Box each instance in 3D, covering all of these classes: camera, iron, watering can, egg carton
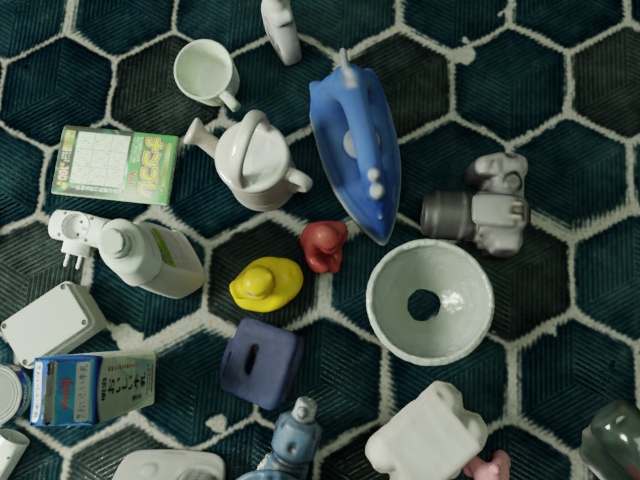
[{"bbox_3d":[0.210,-0.050,0.785,0.136,0.101,0.143,4,80,3],"label":"camera"},{"bbox_3d":[0.060,-0.126,0.784,0.118,0.141,0.258,-15,80,0],"label":"iron"},{"bbox_3d":[-0.095,-0.108,0.760,0.172,0.194,0.101,1,80,3],"label":"watering can"},{"bbox_3d":[0.141,0.265,0.750,0.150,0.069,0.107,-40,81,-5],"label":"egg carton"}]

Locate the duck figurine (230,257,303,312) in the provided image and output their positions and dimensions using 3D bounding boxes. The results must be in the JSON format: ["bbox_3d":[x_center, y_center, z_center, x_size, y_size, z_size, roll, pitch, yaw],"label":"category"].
[{"bbox_3d":[-0.076,0.058,0.785,0.104,0.086,0.077,-18,80,-1],"label":"duck figurine"}]

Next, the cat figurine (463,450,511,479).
[{"bbox_3d":[0.230,0.336,0.710,0.067,0.118,0.128,-13,80,0],"label":"cat figurine"}]

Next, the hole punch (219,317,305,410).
[{"bbox_3d":[-0.081,0.165,0.765,0.101,0.091,0.109,17,81,5],"label":"hole punch"}]

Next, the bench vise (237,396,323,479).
[{"bbox_3d":[-0.060,0.294,0.676,0.121,0.220,0.207,0,80,3],"label":"bench vise"}]

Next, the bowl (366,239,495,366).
[{"bbox_3d":[0.144,0.086,0.778,0.167,0.075,0.167,0,80,2],"label":"bowl"}]

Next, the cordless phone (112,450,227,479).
[{"bbox_3d":[-0.198,0.318,0.695,0.147,0.185,0.094,-1,80,2],"label":"cordless phone"}]

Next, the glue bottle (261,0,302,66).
[{"bbox_3d":[-0.058,-0.318,0.805,0.037,0.173,0.078,-27,80,-2],"label":"glue bottle"}]

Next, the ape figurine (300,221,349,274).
[{"bbox_3d":[0.007,0.003,0.789,0.078,0.092,0.076,-42,81,-5],"label":"ape figurine"}]

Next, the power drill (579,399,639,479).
[{"bbox_3d":[0.399,0.281,0.667,0.075,0.208,0.229,-44,81,-5],"label":"power drill"}]
